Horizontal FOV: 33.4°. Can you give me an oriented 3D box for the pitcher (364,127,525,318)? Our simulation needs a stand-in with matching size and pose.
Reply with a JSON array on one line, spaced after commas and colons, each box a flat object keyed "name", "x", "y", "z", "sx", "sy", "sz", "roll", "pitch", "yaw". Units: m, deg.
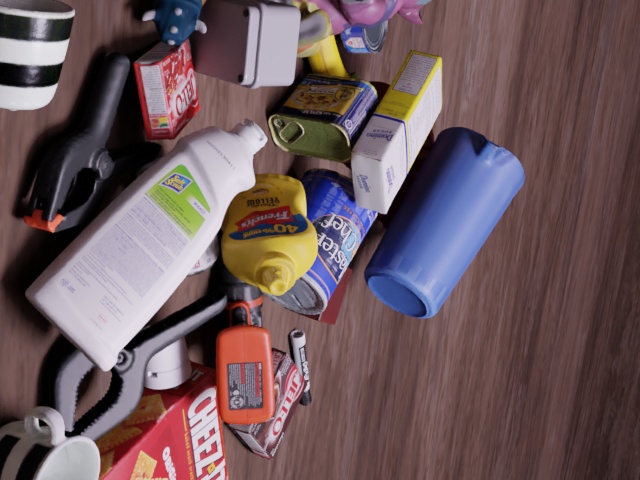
[{"name": "pitcher", "x": 0.158, "y": -0.016, "z": 1.416, "sx": 0.242, "sy": 0.145, "sz": 0.149, "roll": -56, "pitch": 133, "yaw": -22}]

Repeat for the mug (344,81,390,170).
[{"name": "mug", "x": 0.063, "y": -0.150, "z": 1.332, "sx": 0.117, "sy": 0.093, "sz": 0.081, "roll": -90, "pitch": 167, "yaw": -50}]

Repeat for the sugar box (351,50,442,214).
[{"name": "sugar box", "x": 0.089, "y": -0.125, "z": 1.226, "sx": 0.176, "sy": 0.048, "sz": 0.093, "roll": -57, "pitch": 156, "yaw": -32}]

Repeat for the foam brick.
[{"name": "foam brick", "x": -0.001, "y": 0.062, "z": 1.348, "sx": 0.053, "sy": 0.051, "sz": 0.078, "roll": 28, "pitch": 80, "yaw": -63}]

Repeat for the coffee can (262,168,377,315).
[{"name": "coffee can", "x": -0.008, "y": 0.002, "z": 1.248, "sx": 0.140, "sy": 0.103, "sz": 0.103, "roll": -59, "pitch": 149, "yaw": -26}]

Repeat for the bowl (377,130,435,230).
[{"name": "bowl", "x": 0.097, "y": -0.093, "z": 1.444, "sx": 0.161, "sy": 0.055, "sz": 0.162, "roll": -36, "pitch": 134, "yaw": -50}]

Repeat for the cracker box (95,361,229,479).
[{"name": "cracker box", "x": -0.181, "y": 0.244, "z": 1.085, "sx": 0.213, "sy": 0.072, "sz": 0.164, "roll": -42, "pitch": 139, "yaw": -47}]

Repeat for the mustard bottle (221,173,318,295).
[{"name": "mustard bottle", "x": -0.053, "y": -0.001, "z": 1.074, "sx": 0.191, "sy": 0.096, "sz": 0.058, "roll": -106, "pitch": -168, "yaw": -59}]

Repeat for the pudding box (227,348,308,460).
[{"name": "pudding box", "x": -0.063, "y": 0.202, "z": 1.318, "sx": 0.113, "sy": 0.039, "sz": 0.090, "roll": -62, "pitch": 150, "yaw": -23}]

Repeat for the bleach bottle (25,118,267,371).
[{"name": "bleach bottle", "x": -0.137, "y": -0.008, "z": 0.945, "sx": 0.102, "sy": 0.068, "sz": 0.250, "roll": 47, "pitch": 75, "yaw": -10}]

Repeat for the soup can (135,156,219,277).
[{"name": "soup can", "x": -0.137, "y": -0.023, "z": 1.036, "sx": 0.068, "sy": 0.069, "sz": 0.102, "roll": -46, "pitch": 141, "yaw": -43}]

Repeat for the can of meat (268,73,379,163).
[{"name": "can of meat", "x": 0.006, "y": -0.141, "z": 1.205, "sx": 0.083, "sy": 0.102, "sz": 0.057, "roll": -57, "pitch": 147, "yaw": -33}]

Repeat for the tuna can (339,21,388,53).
[{"name": "tuna can", "x": 0.050, "y": -0.260, "z": 1.241, "sx": 0.086, "sy": 0.034, "sz": 0.086, "roll": 4, "pitch": 90, "yaw": -68}]

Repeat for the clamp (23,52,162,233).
[{"name": "clamp", "x": -0.196, "y": -0.067, "z": 0.939, "sx": 0.171, "sy": 0.039, "sz": 0.120, "roll": -62, "pitch": 146, "yaw": -25}]

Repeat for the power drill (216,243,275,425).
[{"name": "power drill", "x": -0.081, "y": 0.096, "z": 1.119, "sx": 0.187, "sy": 0.057, "sz": 0.184, "roll": -107, "pitch": -167, "yaw": -74}]

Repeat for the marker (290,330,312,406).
[{"name": "marker", "x": -0.024, "y": 0.170, "z": 1.394, "sx": 0.020, "sy": 0.020, "sz": 0.121, "roll": -45, "pitch": 141, "yaw": -43}]

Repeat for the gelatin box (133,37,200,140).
[{"name": "gelatin box", "x": -0.138, "y": -0.140, "z": 0.978, "sx": 0.089, "sy": 0.030, "sz": 0.073, "roll": -67, "pitch": 153, "yaw": -63}]

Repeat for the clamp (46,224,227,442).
[{"name": "clamp", "x": -0.184, "y": 0.105, "z": 1.000, "sx": 0.164, "sy": 0.036, "sz": 0.210, "roll": 24, "pitch": 86, "yaw": -33}]

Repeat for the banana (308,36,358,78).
[{"name": "banana", "x": 0.004, "y": -0.228, "z": 1.232, "sx": 0.197, "sy": 0.037, "sz": 0.069, "roll": 66, "pitch": 24, "yaw": -53}]
